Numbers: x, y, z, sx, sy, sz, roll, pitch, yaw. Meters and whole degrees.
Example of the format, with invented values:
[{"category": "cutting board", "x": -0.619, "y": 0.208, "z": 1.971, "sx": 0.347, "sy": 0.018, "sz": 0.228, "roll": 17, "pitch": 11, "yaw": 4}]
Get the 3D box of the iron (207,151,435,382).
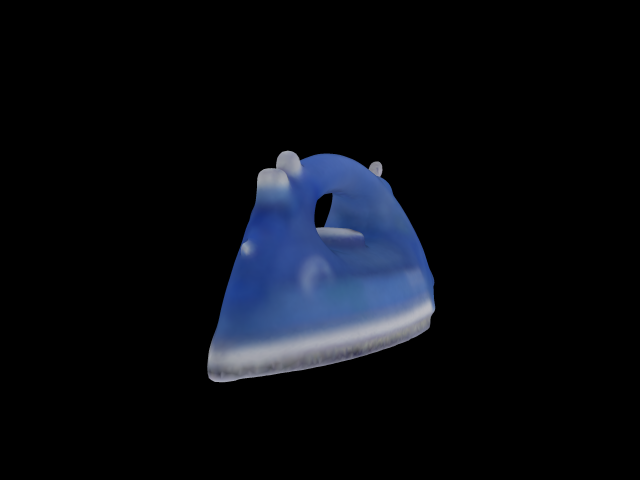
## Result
[{"category": "iron", "x": 0.004, "y": 0.001, "z": 0.400, "sx": 0.118, "sy": 0.141, "sz": 0.259, "roll": 0, "pitch": 0, "yaw": 24}]
